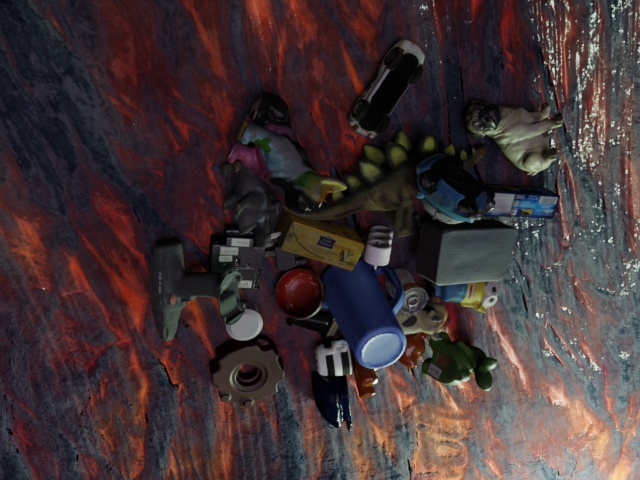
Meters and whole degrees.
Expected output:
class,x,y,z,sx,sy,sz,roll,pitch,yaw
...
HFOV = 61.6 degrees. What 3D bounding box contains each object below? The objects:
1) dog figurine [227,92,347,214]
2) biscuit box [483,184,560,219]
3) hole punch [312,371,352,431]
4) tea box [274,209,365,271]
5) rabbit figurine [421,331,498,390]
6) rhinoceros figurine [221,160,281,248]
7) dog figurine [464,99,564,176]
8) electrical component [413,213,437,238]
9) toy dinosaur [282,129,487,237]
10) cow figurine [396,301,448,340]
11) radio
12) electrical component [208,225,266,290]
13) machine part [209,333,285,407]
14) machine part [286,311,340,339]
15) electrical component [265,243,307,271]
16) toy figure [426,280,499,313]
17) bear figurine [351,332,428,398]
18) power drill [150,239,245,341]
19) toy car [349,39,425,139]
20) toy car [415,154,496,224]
class,x,y,z,sx,sy,sz,roll,pitch,yaw
dog figurine,-0.052,-0.152,1.004,0.219,0.191,0.108,31,143,-19
biscuit box,0.445,-0.089,1.233,0.203,0.063,0.059,2,112,-16
hole punch,0.030,0.385,1.312,0.092,0.116,0.142,-5,115,-4
tea box,-0.002,-0.003,1.134,0.169,0.098,0.068,16,109,-22
rabbit figurine,0.368,0.300,1.350,0.170,0.159,0.121,2,100,-41
rhinoceros figurine,-0.133,-0.077,1.064,0.112,0.073,0.190,-12,96,-36
dog figurine,0.398,-0.215,1.156,0.191,0.121,0.172,-1,111,1
electrical component,0.262,-0.026,1.223,0.078,0.045,0.102,-25,118,-5
toy dinosaur,0.156,-0.115,1.127,0.471,0.105,0.198,-27,110,-12
cow figurine,0.205,0.186,1.258,0.195,0.127,0.085,-11,119,-7
radio,0.327,0.026,1.202,0.229,0.073,0.131,-2,109,-29
electrical component,-0.176,0.036,1.129,0.115,0.058,0.134,4,112,-19
machine part,-0.168,0.304,1.252,0.179,0.056,0.179,-6,114,-13
machine part,-0.008,0.192,1.255,0.139,0.039,0.084,12,118,-21
electrical component,-0.077,0.037,1.174,0.094,0.021,0.063,-9,116,-11
toy figure,0.343,0.112,1.288,0.180,0.089,0.082,7,123,-8
bear figurine,0.177,0.292,1.303,0.196,0.132,0.120,-7,144,-8
power drill,-0.255,0.116,1.092,0.208,0.086,0.231,9,110,30
toy car,0.131,-0.295,1.063,0.073,0.056,0.201,26,106,-30
toy car,0.255,-0.087,1.053,0.109,0.162,0.102,-35,158,-33
